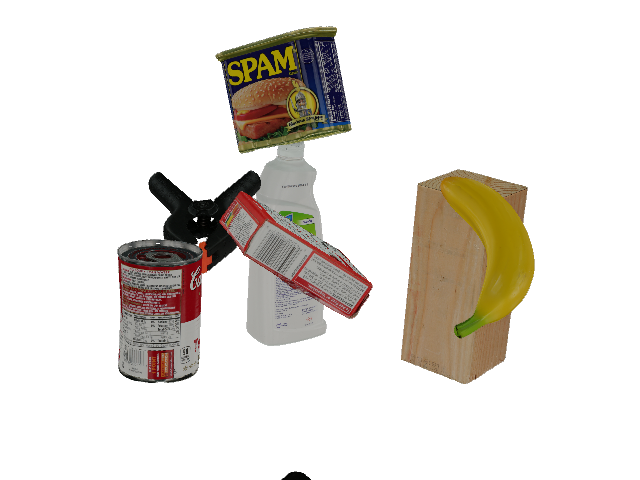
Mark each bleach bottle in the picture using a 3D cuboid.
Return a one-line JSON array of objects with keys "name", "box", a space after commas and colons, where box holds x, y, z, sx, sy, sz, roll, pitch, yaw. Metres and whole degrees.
[{"name": "bleach bottle", "box": [-0.036, -0.001, 1.299, 0.102, 0.251, 0.068, -11, 25, -34]}]

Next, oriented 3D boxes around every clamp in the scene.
[{"name": "clamp", "box": [-0.112, -0.027, 1.106, 0.120, 0.039, 0.171, -11, 38, -7]}]

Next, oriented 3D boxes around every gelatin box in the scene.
[{"name": "gelatin box", "box": [-0.017, 0.009, 0.692, 0.089, 0.030, 0.073, 32, 5, -23]}]

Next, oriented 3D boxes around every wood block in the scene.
[{"name": "wood block", "box": [0.156, 0.038, 1.168, 0.090, 0.206, 0.090, 18, 24, 34]}]

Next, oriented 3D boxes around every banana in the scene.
[{"name": "banana", "box": [0.138, 0.002, 0.879, 0.069, 0.037, 0.197, -3, 38, 5]}]

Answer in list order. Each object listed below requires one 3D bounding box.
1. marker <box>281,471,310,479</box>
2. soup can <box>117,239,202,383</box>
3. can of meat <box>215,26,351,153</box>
[{"name": "marker", "box": [-0.040, 0.143, 0.519, 0.020, 0.020, 0.120, 0, 14, 33]}, {"name": "soup can", "box": [-0.131, 0.057, 0.864, 0.068, 0.102, 0.068, 3, 15, -1]}, {"name": "can of meat", "box": [-0.029, -0.121, 0.869, 0.102, 0.084, 0.057, -9, 5, 34]}]
